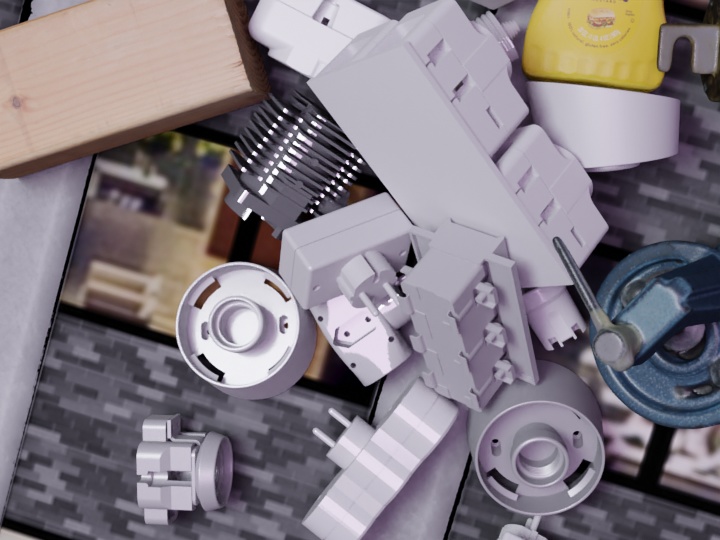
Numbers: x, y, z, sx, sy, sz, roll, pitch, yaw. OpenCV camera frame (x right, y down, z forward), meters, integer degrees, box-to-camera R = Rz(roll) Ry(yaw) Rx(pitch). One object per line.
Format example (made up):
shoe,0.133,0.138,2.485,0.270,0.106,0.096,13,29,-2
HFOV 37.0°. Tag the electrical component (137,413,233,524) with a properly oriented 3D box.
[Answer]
electrical component,-0.127,0.146,0.788,0.057,0.058,0.078,0,95,9

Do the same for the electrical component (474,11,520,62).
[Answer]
electrical component,0.074,-0.148,0.750,0.081,0.043,0.043,-31,91,7

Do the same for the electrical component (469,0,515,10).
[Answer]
electrical component,0.073,-0.222,0.738,0.076,0.047,0.083,-15,72,45

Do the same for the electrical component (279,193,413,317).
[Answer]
electrical component,0.000,0.000,0.726,0.083,0.047,0.075,-22,58,-23

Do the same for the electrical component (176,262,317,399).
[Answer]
electrical component,-0.084,0.044,0.784,0.099,0.064,0.099,-1,81,7

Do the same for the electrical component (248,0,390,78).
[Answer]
electrical component,-0.026,-0.164,0.753,0.095,0.054,0.059,28,97,3

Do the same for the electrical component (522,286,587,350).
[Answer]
electrical component,0.134,0.028,0.761,0.040,0.040,0.046,-31,97,7

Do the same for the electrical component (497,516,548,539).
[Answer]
electrical component,0.113,0.207,0.765,0.047,0.083,0.075,27,59,3

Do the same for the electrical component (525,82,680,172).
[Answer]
electrical component,0.163,-0.100,0.719,0.099,0.099,0.064,-6,100,6

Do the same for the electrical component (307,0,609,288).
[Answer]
electrical component,0.067,-0.076,0.696,0.060,0.105,0.186,-49,113,-26

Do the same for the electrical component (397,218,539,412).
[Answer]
electrical component,0.070,0.034,0.718,0.079,0.121,0.063,22,58,34

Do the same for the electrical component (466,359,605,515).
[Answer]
electrical component,0.126,0.122,0.769,0.099,0.064,0.099,1,108,4

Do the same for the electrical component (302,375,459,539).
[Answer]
electrical component,0.001,0.130,0.776,0.074,0.052,0.138,38,98,2

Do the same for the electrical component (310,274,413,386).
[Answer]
electrical component,0.013,0.030,0.771,0.079,0.043,0.077,-35,90,7
